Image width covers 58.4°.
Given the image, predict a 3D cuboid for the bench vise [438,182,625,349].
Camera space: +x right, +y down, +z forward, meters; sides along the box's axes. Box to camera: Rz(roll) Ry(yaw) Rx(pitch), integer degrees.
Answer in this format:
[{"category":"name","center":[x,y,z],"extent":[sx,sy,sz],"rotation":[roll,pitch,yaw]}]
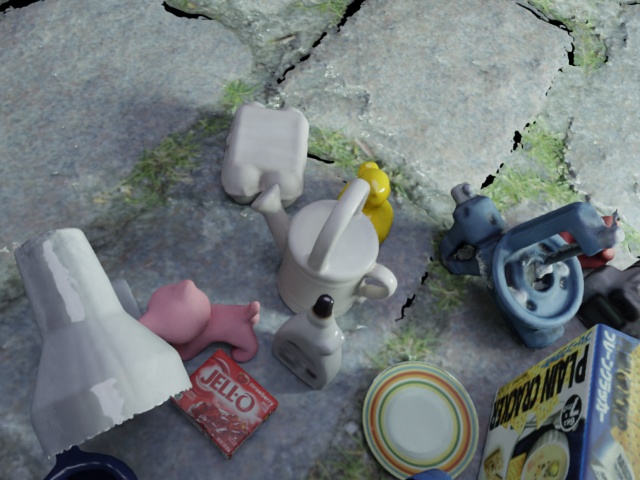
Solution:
[{"category":"bench vise","center":[0.222,0.009,0.644],"extent":[0.207,0.220,0.122],"rotation":[38,61,12]}]

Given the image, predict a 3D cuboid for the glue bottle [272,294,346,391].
[{"category":"glue bottle","center":[-0.006,0.096,0.577],"extent":[0.078,0.173,0.037],"rotation":[39,61,13]}]

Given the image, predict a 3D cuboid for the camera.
[{"category":"camera","center":[0.413,0.077,0.710],"extent":[0.137,0.101,0.143],"rotation":[-27,68,-23]}]

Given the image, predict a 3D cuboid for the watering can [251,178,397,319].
[{"category":"watering can","center":[0.005,0.004,0.620],"extent":[0.173,0.194,0.101],"rotation":[13,58,-3]}]

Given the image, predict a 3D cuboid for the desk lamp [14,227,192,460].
[{"category":"desk lamp","center":[-0.203,0.096,0.515],"extent":[0.118,0.213,0.203],"rotation":[-23,67,-22]}]

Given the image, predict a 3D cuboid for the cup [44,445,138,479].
[{"category":"cup","center":[-0.204,0.232,0.505],"extent":[0.092,0.095,0.117],"rotation":[-22,66,-21]}]

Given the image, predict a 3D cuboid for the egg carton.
[{"category":"egg carton","center":[-0.070,-0.114,0.748],"extent":[0.107,0.069,0.150],"rotation":[6,59,-7]}]

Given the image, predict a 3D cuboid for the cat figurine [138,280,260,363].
[{"category":"cat figurine","center":[-0.123,0.079,0.596],"extent":[0.128,0.118,0.067],"rotation":[0,60,-11]}]

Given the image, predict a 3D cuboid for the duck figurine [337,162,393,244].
[{"category":"duck figurine","center":[0.062,-0.050,0.726],"extent":[0.077,0.086,0.104],"rotation":[2,60,-9]}]

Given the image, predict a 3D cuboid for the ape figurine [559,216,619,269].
[{"category":"ape figurine","center":[0.353,0.000,0.749],"extent":[0.077,0.092,0.076],"rotation":[32,60,9]}]
